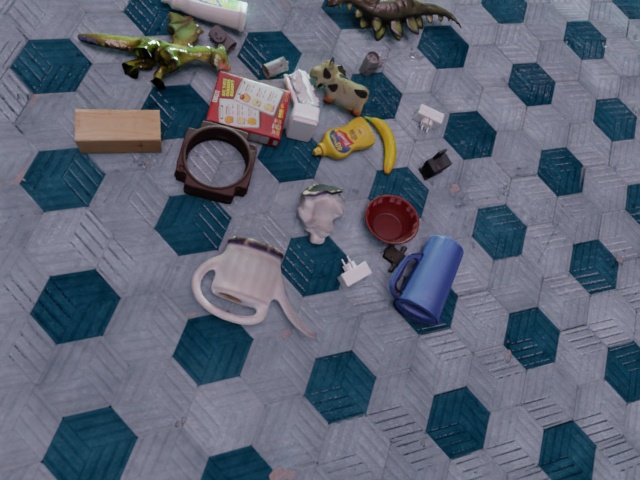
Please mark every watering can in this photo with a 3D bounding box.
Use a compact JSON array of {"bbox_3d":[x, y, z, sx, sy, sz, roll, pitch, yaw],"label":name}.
[{"bbox_3d":[-0.151,0.117,1.336,0.347,0.102,0.228,19,70,-8],"label":"watering can"}]

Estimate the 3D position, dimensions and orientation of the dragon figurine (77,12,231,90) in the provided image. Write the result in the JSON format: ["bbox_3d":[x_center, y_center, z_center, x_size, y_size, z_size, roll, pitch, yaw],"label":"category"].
[{"bbox_3d":[-0.451,-0.569,1.477,0.411,0.119,0.248,26,56,3],"label":"dragon figurine"}]

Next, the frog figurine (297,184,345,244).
[{"bbox_3d":[0.004,-0.073,1.453,0.138,0.124,0.157,-11,114,-25],"label":"frog figurine"}]
